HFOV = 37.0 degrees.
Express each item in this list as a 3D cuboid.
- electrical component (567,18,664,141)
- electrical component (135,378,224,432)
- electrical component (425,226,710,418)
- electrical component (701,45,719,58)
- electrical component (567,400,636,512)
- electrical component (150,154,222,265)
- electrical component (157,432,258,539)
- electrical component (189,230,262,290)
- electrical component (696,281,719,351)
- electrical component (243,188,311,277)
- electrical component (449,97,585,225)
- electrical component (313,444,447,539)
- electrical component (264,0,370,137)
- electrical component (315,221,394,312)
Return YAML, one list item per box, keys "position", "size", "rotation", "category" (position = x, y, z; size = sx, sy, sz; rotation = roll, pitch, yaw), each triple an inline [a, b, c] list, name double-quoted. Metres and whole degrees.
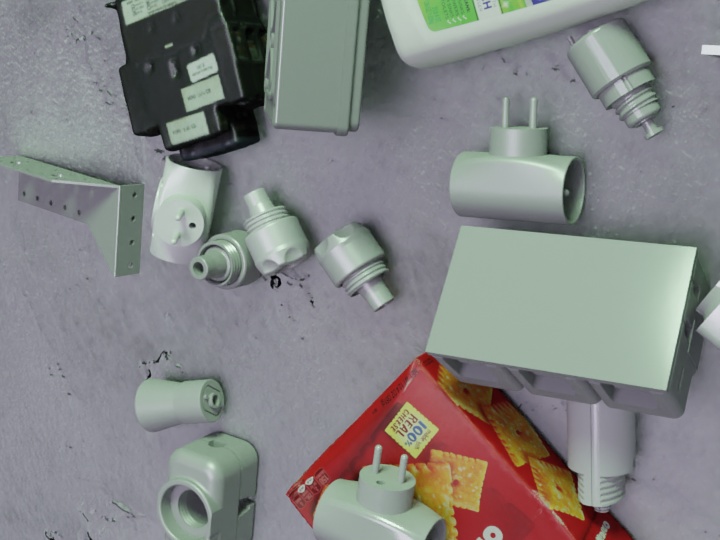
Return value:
- position: [0.158, -0.114, 0.649]
  size: [0.040, 0.040, 0.078]
  rotation: [-34, 82, 31]
  category: "electrical component"
- position: [-0.144, 0.108, 0.872]
  size: [0.065, 0.044, 0.044]
  rotation: [-8, 95, 27]
  category: "electrical component"
- position: [0.130, 0.031, 0.666]
  size: [0.150, 0.062, 0.089]
  rotation: [7, 69, 30]
  category: "electrical component"
- position: [0.237, -0.132, 0.597]
  size: [0.081, 0.042, 0.063]
  rotation: [10, 103, 29]
  category: "electrical component"
- position: [0.155, 0.116, 0.692]
  size: [0.043, 0.043, 0.081]
  rotation: [3, 101, 30]
  category: "electrical component"
- position: [-0.135, -0.041, 0.818]
  size: [0.044, 0.079, 0.077]
  rotation: [12, 108, -5]
  category: "electrical component"
- position: [-0.123, 0.186, 0.863]
  size: [0.054, 0.059, 0.095]
  rotation: [13, 106, 28]
  category: "electrical component"
- position: [-0.103, -0.006, 0.812]
  size: [0.043, 0.062, 0.043]
  rotation: [6, 103, 30]
  category: "electrical component"
- position: [0.256, -0.014, 0.580]
  size: [0.062, 0.089, 0.150]
  rotation: [43, 118, 17]
  category: "electrical component"
- position: [-0.066, -0.030, 0.797]
  size: [0.043, 0.043, 0.062]
  rotation: [-29, 83, 32]
  category: "electrical component"
- position: [0.101, -0.071, 0.688]
  size: [0.077, 0.044, 0.079]
  rotation: [7, 103, 30]
  category: "electrical component"
- position: [0.015, 0.152, 0.697]
  size: [0.077, 0.043, 0.079]
  rotation: [16, 108, 26]
  category: "electrical component"
- position: [-0.031, -0.150, 0.711]
  size: [0.056, 0.108, 0.108]
  rotation: [3, 104, -9]
  category: "electrical component"
- position: [0.000, 0.000, 0.764]
  size: [0.043, 0.043, 0.062]
  rotation: [-39, 80, 30]
  category: "electrical component"
